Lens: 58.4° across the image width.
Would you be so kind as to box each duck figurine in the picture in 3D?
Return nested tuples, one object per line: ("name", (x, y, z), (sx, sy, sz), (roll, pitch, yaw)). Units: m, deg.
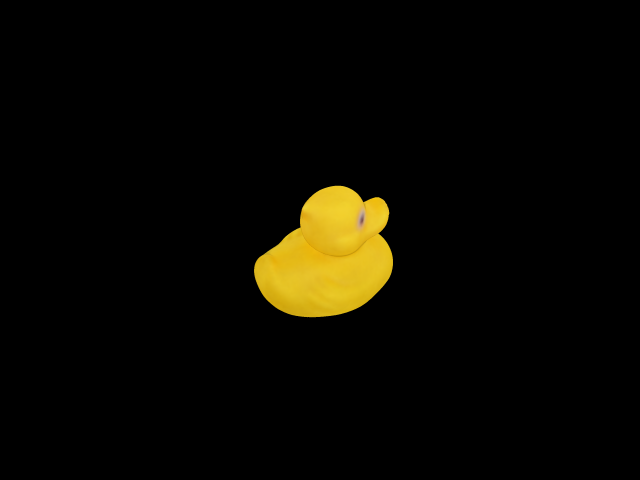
("duck figurine", (0.004, 0.001, 0.400), (0.105, 0.086, 0.077), (-17, 51, -14))
